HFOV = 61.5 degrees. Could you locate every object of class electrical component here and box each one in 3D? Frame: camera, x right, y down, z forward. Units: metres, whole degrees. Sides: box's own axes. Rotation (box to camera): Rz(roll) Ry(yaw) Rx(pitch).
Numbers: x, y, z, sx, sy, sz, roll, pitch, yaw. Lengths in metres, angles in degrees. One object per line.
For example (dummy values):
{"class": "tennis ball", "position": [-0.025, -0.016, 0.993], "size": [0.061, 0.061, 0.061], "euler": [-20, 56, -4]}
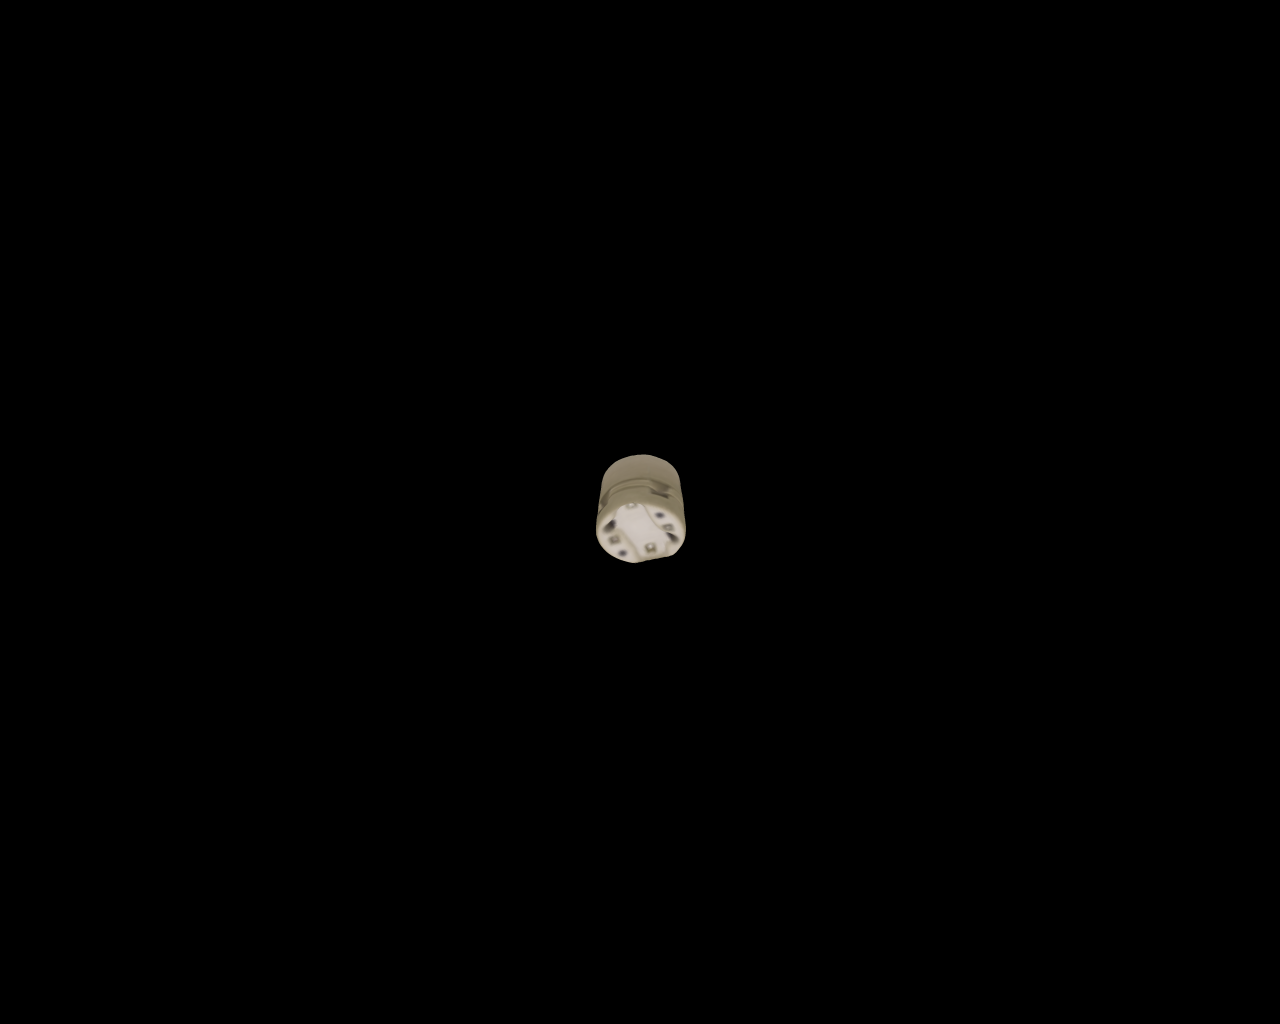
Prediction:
{"class": "electrical component", "position": [0.001, -0.003, 0.650], "size": [0.055, 0.055, 0.047], "euler": [0, 45, 0]}
